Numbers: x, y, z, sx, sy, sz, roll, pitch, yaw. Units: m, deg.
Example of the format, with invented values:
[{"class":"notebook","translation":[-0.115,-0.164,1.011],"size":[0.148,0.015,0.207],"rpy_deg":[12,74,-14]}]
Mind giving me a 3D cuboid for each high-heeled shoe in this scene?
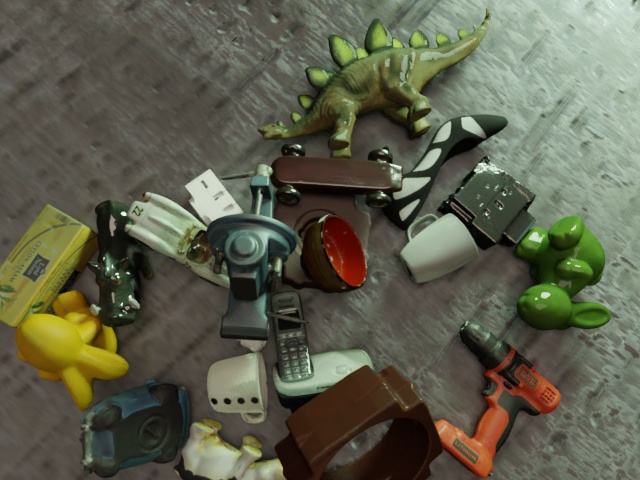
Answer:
[{"class":"high-heeled shoe","translation":[0.212,-0.113,0.879],"size":[0.249,0.086,0.145],"rpy_deg":[-17,83,-3]}]

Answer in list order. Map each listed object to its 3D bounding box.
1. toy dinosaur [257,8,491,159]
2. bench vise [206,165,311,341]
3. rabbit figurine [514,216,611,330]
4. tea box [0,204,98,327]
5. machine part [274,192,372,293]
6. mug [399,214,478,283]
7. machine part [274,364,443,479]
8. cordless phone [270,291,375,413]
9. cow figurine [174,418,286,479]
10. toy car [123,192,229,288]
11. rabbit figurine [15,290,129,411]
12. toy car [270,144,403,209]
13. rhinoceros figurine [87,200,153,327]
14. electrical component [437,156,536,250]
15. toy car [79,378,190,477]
[{"class":"toy dinosaur","translation":[0.111,-0.265,0.893],"size":[0.471,0.105,0.198],"rpy_deg":[-22,77,-13]},{"class":"bench vise","translation":[-0.088,0.011,0.748],"size":[0.129,0.223,0.240],"rpy_deg":[-2,61,8]},{"class":"rabbit figurine","translation":[0.362,0.075,0.831],"size":[0.159,0.121,0.170],"rpy_deg":[47,63,-15]},{"class":"tea box","translation":[-0.407,0.043,0.792],"size":[0.068,0.098,0.169],"rpy_deg":[29,79,3]},{"class":"machine part","translation":[-0.002,-0.003,0.851],"size":[0.179,0.056,0.179],"rpy_deg":[1,76,-3]},{"class":"mug","translation":[0.175,0.010,0.852],"size":[0.107,0.080,0.110],"rpy_deg":[-32,58,-4]},{"class":"machine part","translation":[0.055,0.280,0.726],"size":[0.201,0.087,0.200],"rpy_deg":[-32,126,-8]},{"class":"cordless phone","translation":[-0.003,0.159,0.811],"size":[0.147,0.088,0.184],"rpy_deg":[-8,60,-5]},{"class":"cow figurine","translation":[-0.119,0.330,0.764],"size":[0.167,0.068,0.098],"rpy_deg":[24,83,5]},{"class":"toy car","translation":[-0.193,0.004,0.802],"size":[0.201,0.056,0.073],"rpy_deg":[34,73,-28]},{"class":"rabbit figurine","translation":[-0.350,0.153,0.734],"size":[0.122,0.173,0.162],"rpy_deg":[-41,79,-15]},{"class":"toy car","translation":[0.025,-0.095,0.823],"size":[0.202,0.053,0.089],"rpy_deg":[3,69,0]},{"class":"rhinoceros figurine","translation":[-0.295,0.034,0.795],"size":[0.073,0.112,0.190],"rpy_deg":[-6,70,-7]},{"class":"electrical component","translation":[0.281,-0.052,0.880],"size":[0.134,0.058,0.115],"rpy_deg":[40,80,5]},{"class":"toy car","translation":[-0.268,0.258,0.748],"size":[0.103,0.161,0.109],"rpy_deg":[1,93,40]}]
